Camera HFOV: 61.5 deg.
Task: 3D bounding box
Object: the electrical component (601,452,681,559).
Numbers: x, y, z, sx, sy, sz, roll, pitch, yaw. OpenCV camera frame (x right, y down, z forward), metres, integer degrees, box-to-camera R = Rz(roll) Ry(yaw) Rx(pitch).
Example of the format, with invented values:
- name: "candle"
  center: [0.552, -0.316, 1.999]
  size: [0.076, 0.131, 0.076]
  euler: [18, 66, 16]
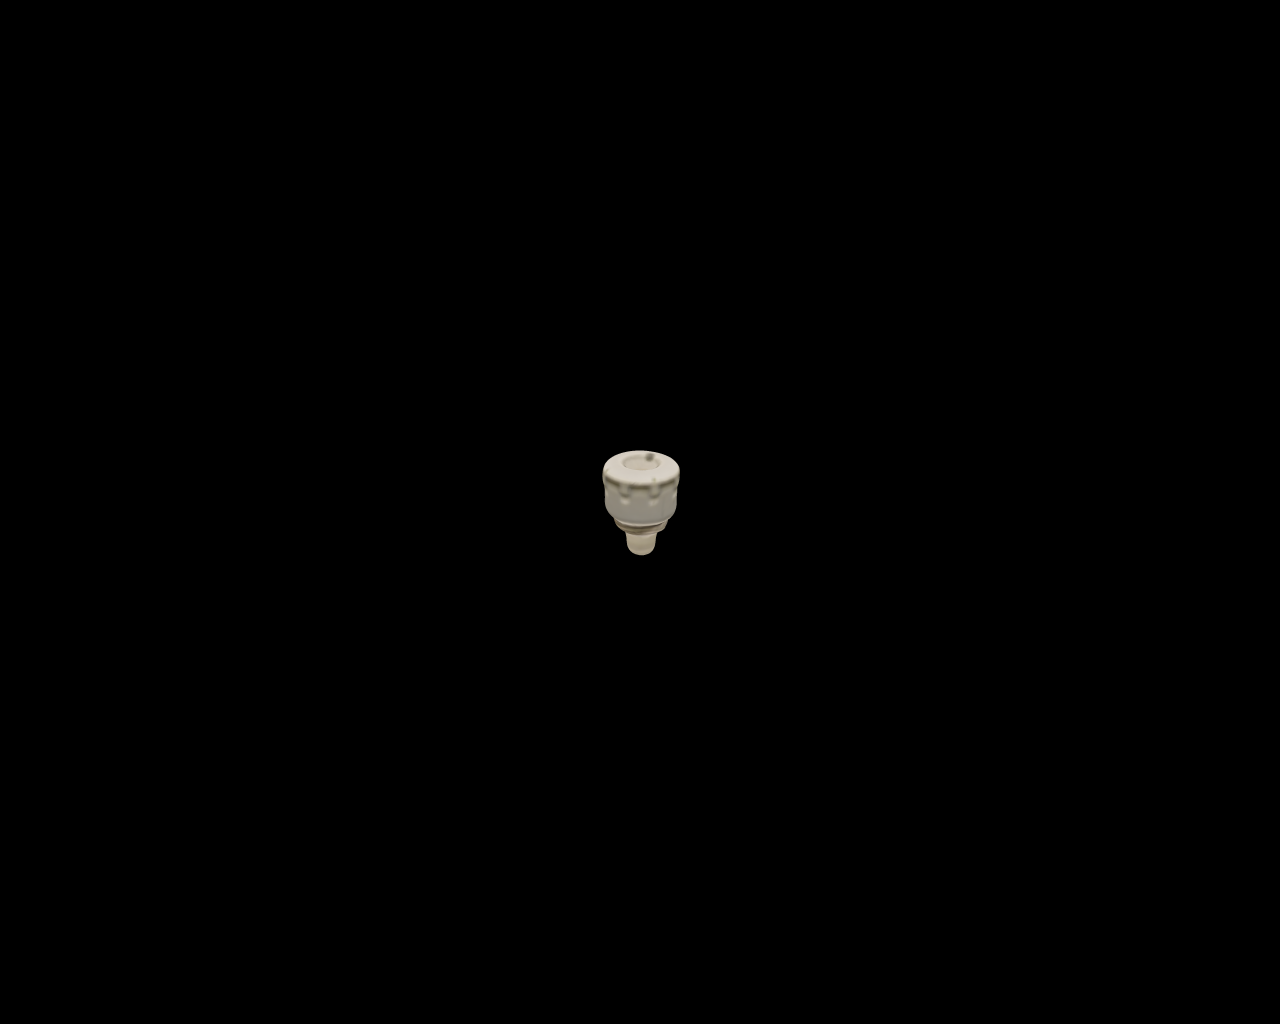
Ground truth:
- name: "electrical component"
  center: [0.001, -0.003, 0.650]
  size: [0.048, 0.062, 0.048]
  euler: [0, 26, 0]
